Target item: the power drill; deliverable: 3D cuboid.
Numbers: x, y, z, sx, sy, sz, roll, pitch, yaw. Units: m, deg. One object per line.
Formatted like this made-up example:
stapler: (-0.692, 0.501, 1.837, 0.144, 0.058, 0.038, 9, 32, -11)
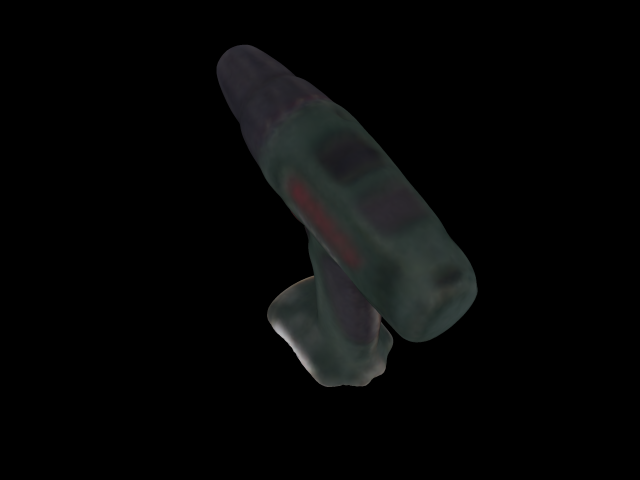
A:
power drill: (0.004, 0.001, 0.400, 0.076, 0.208, 0.229, -29, 54, -24)
